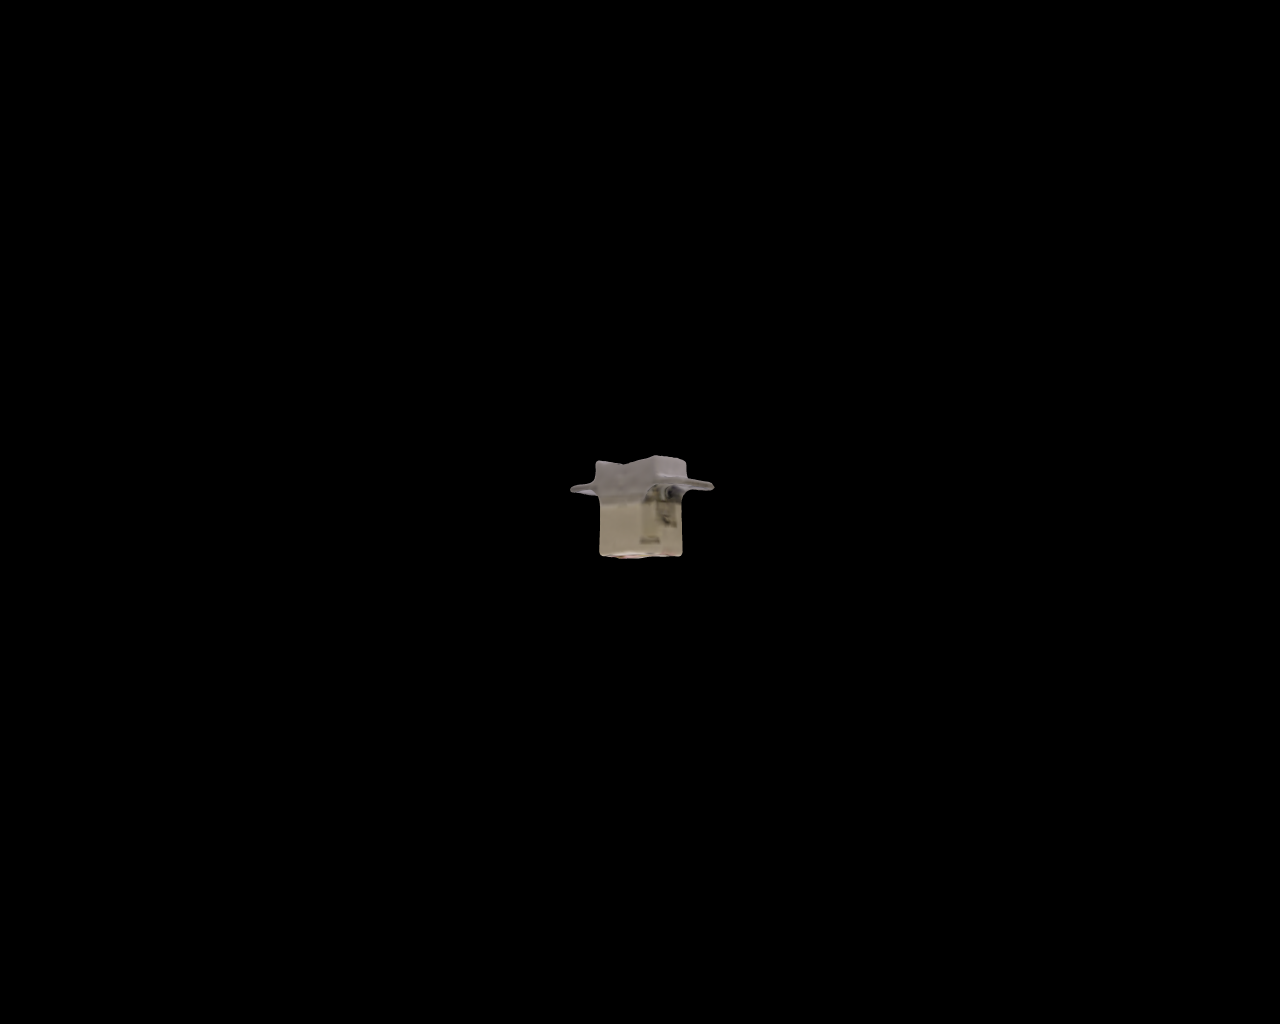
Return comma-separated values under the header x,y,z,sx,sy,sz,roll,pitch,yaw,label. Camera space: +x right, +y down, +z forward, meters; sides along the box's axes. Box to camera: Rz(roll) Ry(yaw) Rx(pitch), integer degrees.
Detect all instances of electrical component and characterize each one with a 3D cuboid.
x,y,z,sx,sy,sz,roll,pitch,yaw,label
0.001,-0.003,0.650,0.081,0.063,0.042,-3,-6,33,electrical component
